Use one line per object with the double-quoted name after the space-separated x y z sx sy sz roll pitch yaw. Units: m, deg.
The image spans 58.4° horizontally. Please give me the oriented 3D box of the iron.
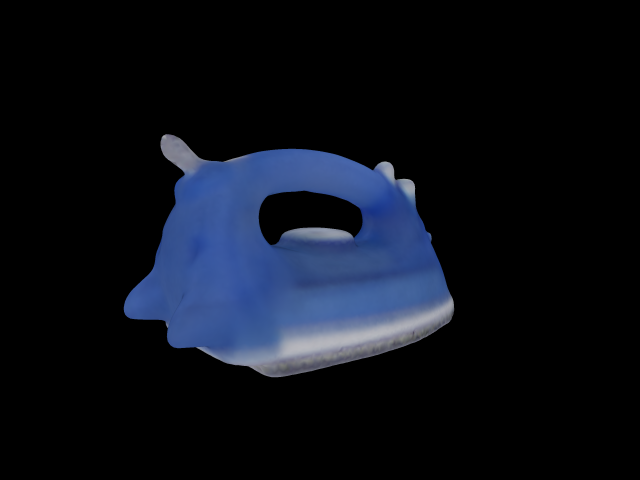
0.004 0.001 0.400 0.259 0.141 0.118 -5 9 -36 "iron"
